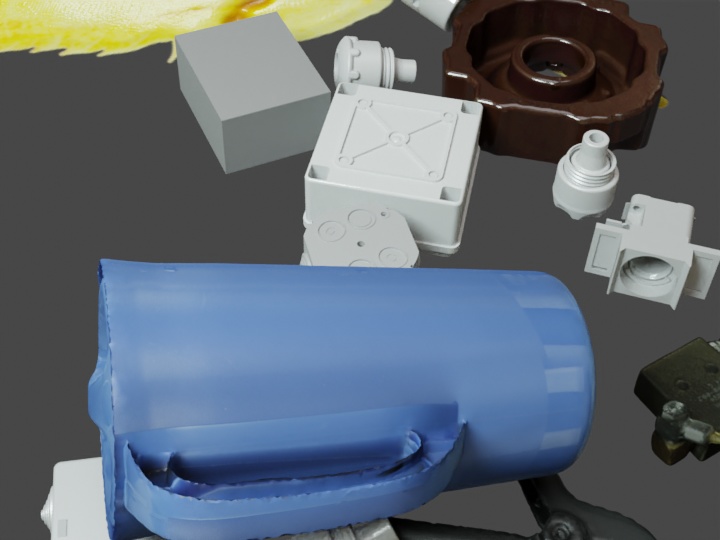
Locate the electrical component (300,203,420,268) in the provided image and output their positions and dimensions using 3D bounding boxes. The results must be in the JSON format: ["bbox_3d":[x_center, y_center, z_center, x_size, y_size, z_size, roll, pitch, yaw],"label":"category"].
[{"bbox_3d":[0.000,0.000,0.691,0.080,0.051,0.080,1,49,-1],"label":"electrical component"}]

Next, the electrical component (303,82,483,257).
[{"bbox_3d":[0.025,-0.072,0.751,0.109,0.056,0.108,10,49,7],"label":"electrical component"}]

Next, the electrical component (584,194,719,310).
[{"bbox_3d":[0.195,-0.015,0.715,0.081,0.042,0.063,14,49,10],"label":"electrical component"}]

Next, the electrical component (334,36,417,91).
[{"bbox_3d":[0.012,-0.155,0.833,0.062,0.048,0.048,1,48,-9],"label":"electrical component"}]

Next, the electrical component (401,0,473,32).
[{"bbox_3d":[0.068,-0.225,0.865,0.047,0.055,0.055,42,59,14],"label":"electrical component"}]

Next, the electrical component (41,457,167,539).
[{"bbox_3d":[-0.116,0.143,0.565,0.100,0.048,0.099,-6,48,-7],"label":"electrical component"}]

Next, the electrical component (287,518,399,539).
[{"bbox_3d":[-0.010,0.149,0.558,0.062,0.043,0.043,-29,54,-4],"label":"electrical component"}]

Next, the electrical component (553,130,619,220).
[{"bbox_3d":[0.159,-0.069,0.748,0.043,0.062,0.043,1,49,-1],"label":"electrical component"}]
